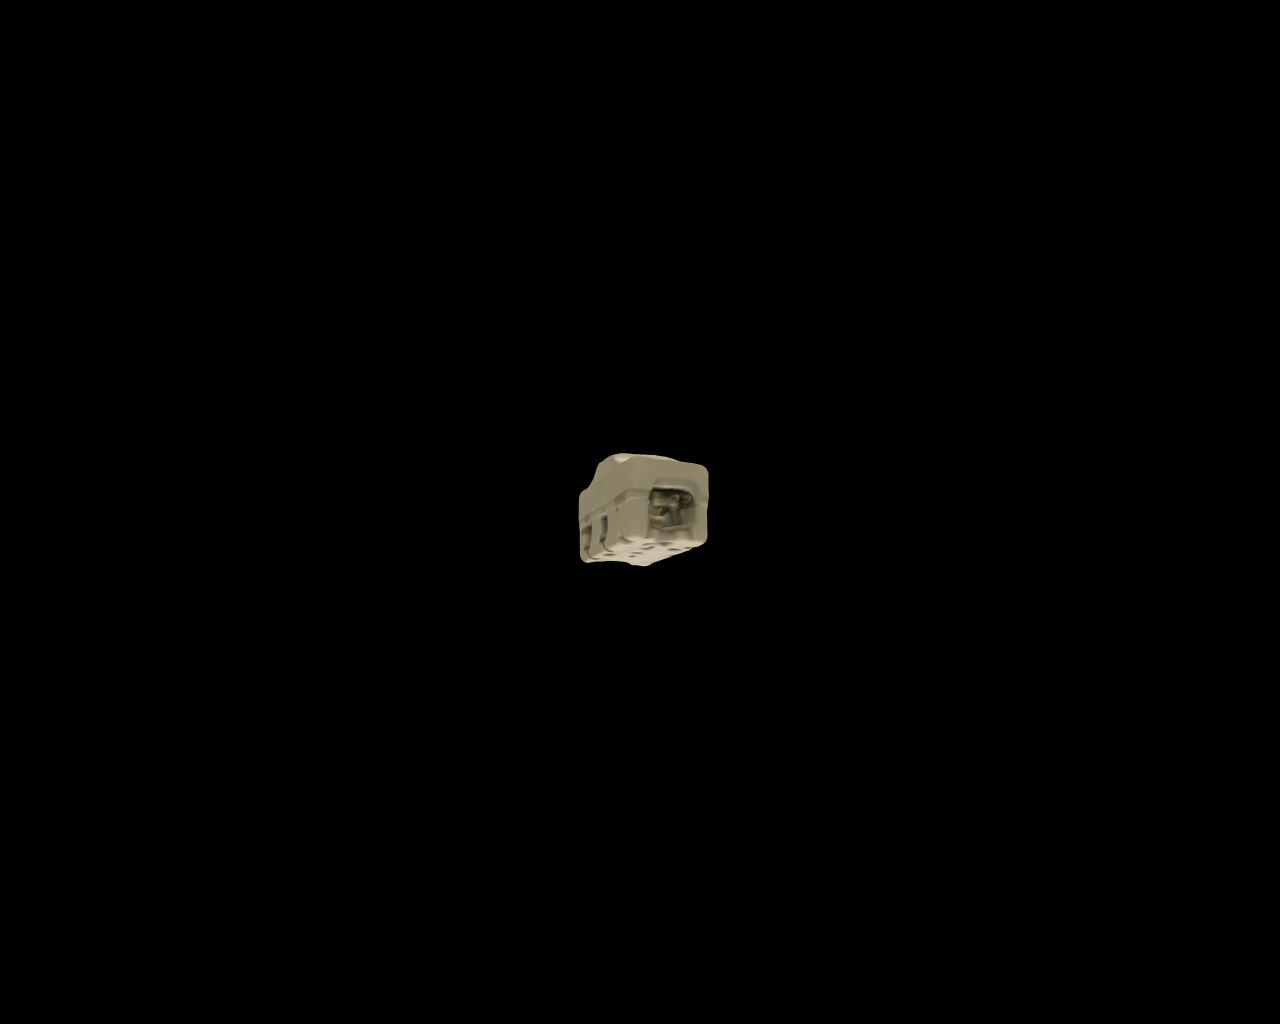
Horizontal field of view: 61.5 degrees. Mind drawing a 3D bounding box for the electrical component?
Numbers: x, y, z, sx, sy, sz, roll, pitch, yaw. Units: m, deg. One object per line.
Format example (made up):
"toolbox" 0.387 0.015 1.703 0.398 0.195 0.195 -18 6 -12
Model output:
"electrical component" 0.001 -0.003 0.650 0.050 0.056 0.089 6 -15 -23
